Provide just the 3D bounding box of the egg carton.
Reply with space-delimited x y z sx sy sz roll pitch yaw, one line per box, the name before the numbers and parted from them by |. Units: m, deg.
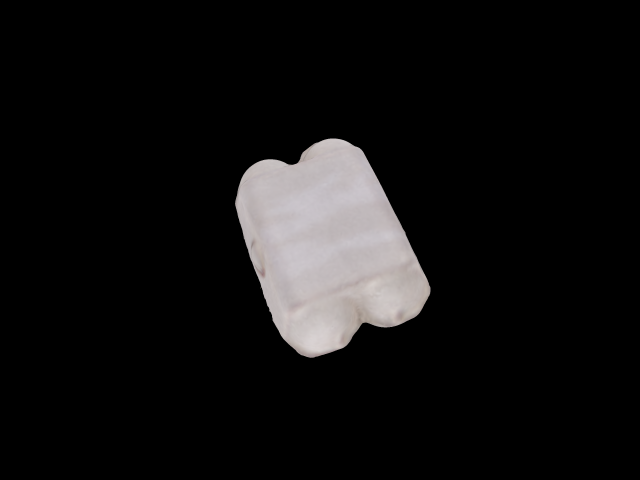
egg carton | 0.004 0.001 0.400 0.107 0.069 0.150 -20 66 -9
